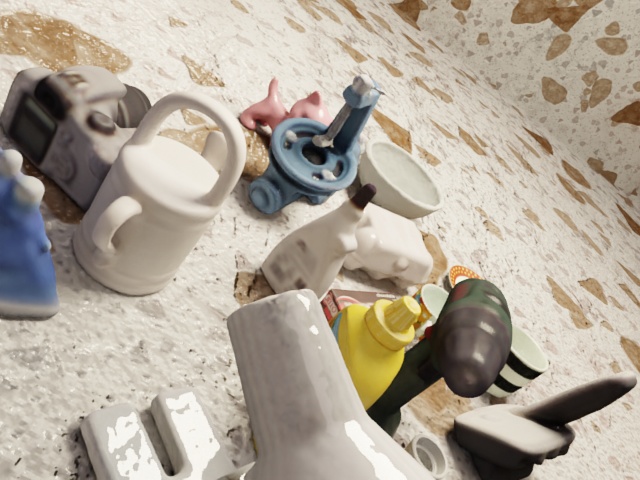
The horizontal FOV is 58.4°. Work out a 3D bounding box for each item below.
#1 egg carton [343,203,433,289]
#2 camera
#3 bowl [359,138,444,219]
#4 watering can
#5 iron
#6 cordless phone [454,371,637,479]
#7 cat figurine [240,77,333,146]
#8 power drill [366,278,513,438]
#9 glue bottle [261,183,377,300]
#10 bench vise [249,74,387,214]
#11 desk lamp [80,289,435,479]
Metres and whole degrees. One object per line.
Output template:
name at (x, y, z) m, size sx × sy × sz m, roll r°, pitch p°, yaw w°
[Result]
egg carton at (0.089, 0.010, 0.810) m, size 0.151 × 0.069 × 0.107 m, roll 20°, pitch 37°, yaw -32°
camera at (-0.222, -0.120, 0.592) m, size 0.143 × 0.100 × 0.137 m, roll 44°, pitch 31°, yaw 4°
bowl at (0.124, -0.090, 0.969) m, size 0.168 × 0.074 × 0.167 m, roll 29°, pitch 33°, yaw -21°
watering can at (-0.135, -0.052, 0.514) m, size 0.101 × 0.193 × 0.173 m, roll 29°, pitch 33°, yaw -20°
iron at (-0.281, -0.052, 0.402) m, size 0.259 × 0.141 × 0.118 m, roll 33°, pitch 32°, yaw -14°
cordless phone at (0.258, 0.197, 0.652) m, size 0.148 × 0.184 × 0.094 m, roll 3°, pitch 48°, yaw -47°
cat figurine at (-0.039, -0.190, 0.869) m, size 0.128 × 0.117 × 0.067 m, roll 43°, pitch 31°, yaw 3°
power drill at (0.101, 0.124, 0.544) m, size 0.075 × 0.208 × 0.230 m, roll 44°, pitch 31°, yaw 5°
glue bottle at (0.006, 0.002, 0.625) m, size 0.037 × 0.173 × 0.078 m, roll -8°, pitch 56°, yaw -52°
bench vise at (0.012, -0.140, 0.764) m, size 0.121 × 0.219 × 0.207 m, roll 38°, pitch 31°, yaw -6°
desk lamp at (-0.041, 0.143, 0.356) m, size 0.118 × 0.213 × 0.203 m, roll -3°, pitch 53°, yaw -50°
